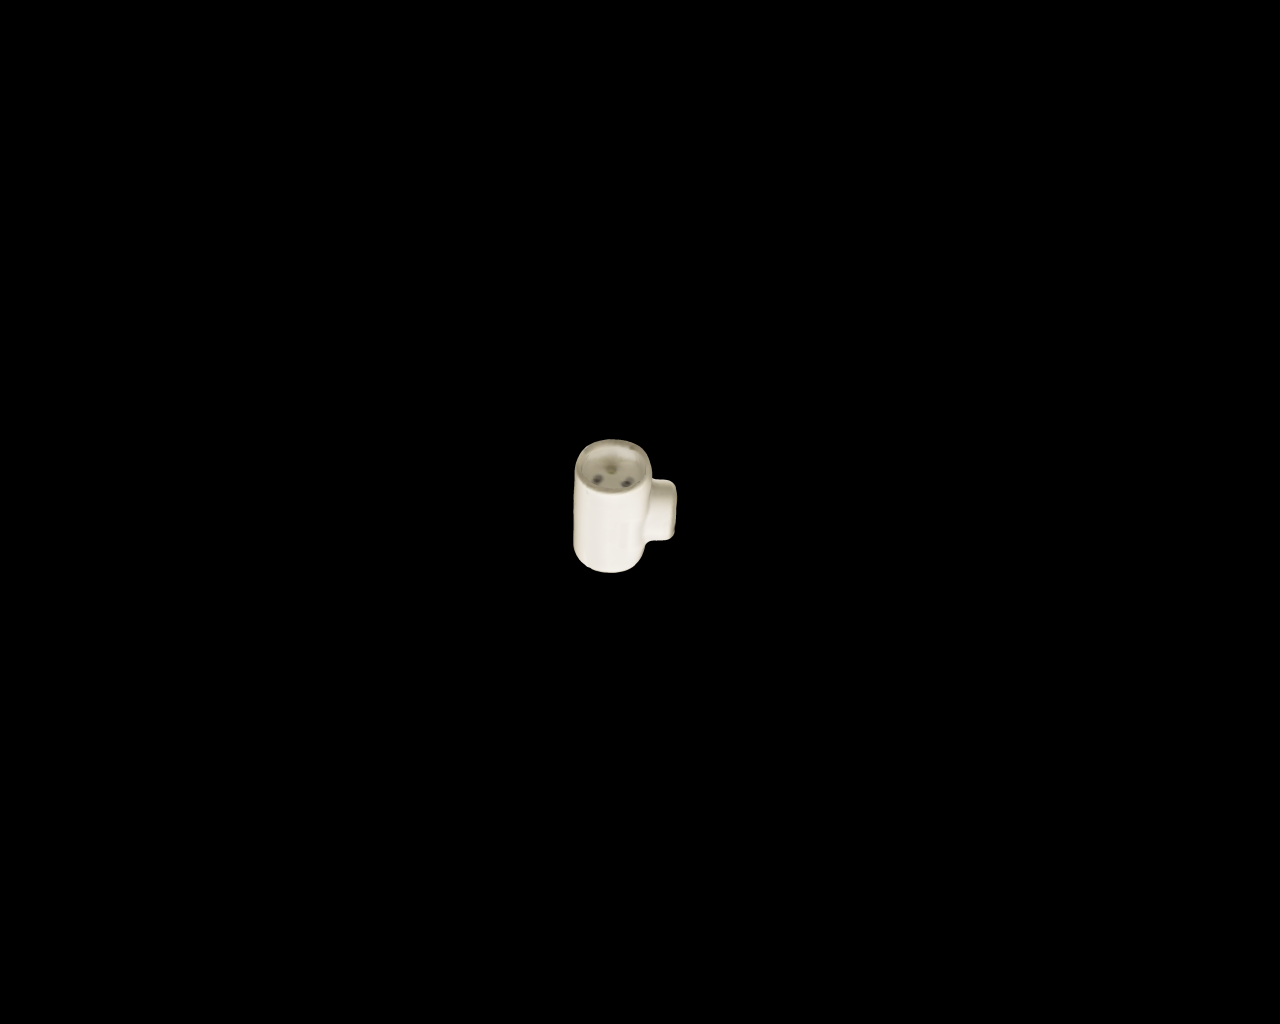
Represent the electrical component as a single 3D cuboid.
[{"bbox_3d":[0.001,-0.003,0.650,0.079,0.043,0.077,2,-40,-2],"label":"electrical component"}]
